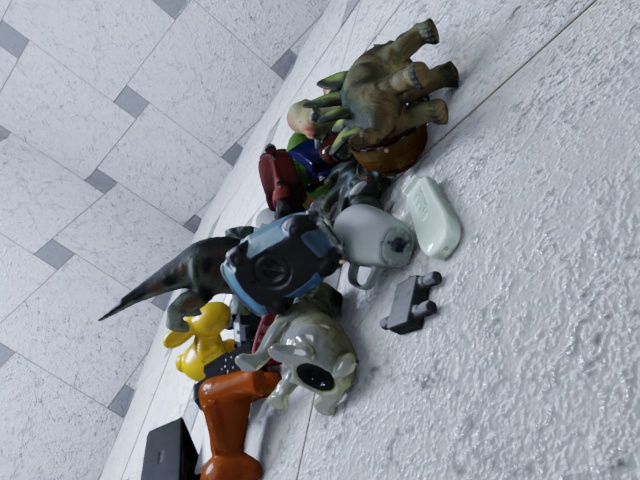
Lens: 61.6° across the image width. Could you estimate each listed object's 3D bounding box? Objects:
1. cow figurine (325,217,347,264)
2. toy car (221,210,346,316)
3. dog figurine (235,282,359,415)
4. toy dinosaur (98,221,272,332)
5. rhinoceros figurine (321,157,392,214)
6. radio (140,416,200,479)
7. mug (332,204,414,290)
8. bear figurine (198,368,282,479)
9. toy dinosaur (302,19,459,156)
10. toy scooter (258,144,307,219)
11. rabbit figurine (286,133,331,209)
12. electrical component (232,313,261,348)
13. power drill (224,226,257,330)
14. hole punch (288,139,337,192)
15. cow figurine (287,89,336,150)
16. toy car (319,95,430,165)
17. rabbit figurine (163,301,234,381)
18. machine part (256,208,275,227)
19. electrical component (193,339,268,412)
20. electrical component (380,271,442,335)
[{"bbox_3d":[-0.001,-0.004,0.866,0.068,0.098,0.167,-62,14,-8],"label":"cow figurine"},{"bbox_3d":[-0.043,0.017,0.707,0.162,0.109,0.103,-36,12,20],"label":"toy car"},{"bbox_3d":[0.004,0.115,0.707,0.173,0.121,0.190,-3,35,33],"label":"dog figurine"},{"bbox_3d":[-0.169,0.055,0.950,0.131,0.404,0.192,15,99,47],"label":"toy dinosaur"},{"bbox_3d":[0.062,-0.077,0.847,0.112,0.073,0.190,-45,21,21],"label":"rhinoceros figurine"},{"bbox_3d":[-0.243,0.416,0.907,0.073,0.131,0.230,-21,14,-8],"label":"radio"},{"bbox_3d":[0.067,0.010,0.683,0.107,0.081,0.109,18,88,67],"label":"mug"},{"bbox_3d":[-0.119,0.296,0.790,0.132,0.120,0.196,-16,67,12],"label":"bear figurine"},{"bbox_3d":[0.087,-0.225,0.764,0.199,0.105,0.471,-15,26,27],"label":"toy dinosaur"},{"bbox_3d":[-0.069,-0.102,0.960,0.184,0.075,0.135,-98,-9,-86],"label":"toy scooter"},{"bbox_3d":[-0.031,-0.147,1.144,0.159,0.121,0.170,103,168,-61],"label":"rabbit figurine"},{"bbox_3d":[-0.138,0.177,1.051,0.119,0.048,0.075,153,113,-66],"label":"electrical component"},{"bbox_3d":[-0.181,0.083,1.200,0.232,0.086,0.207,-32,60,52],"label":"power drill"},{"bbox_3d":[0.013,-0.154,0.982,0.142,0.092,0.116,-27,5,-17],"label":"hole punch"},{"bbox_3d":[0.039,-0.219,0.936,0.127,0.195,0.085,-100,3,-54],"label":"cow figurine"},{"bbox_3d":[0.089,-0.183,0.857,0.202,0.053,0.089,-32,19,-1],"label":"toy car"},{"bbox_3d":[-0.239,0.201,1.131,0.122,0.162,0.173,-83,6,-66],"label":"rabbit figurine"},{"bbox_3d":[-0.105,-0.027,1.247,0.079,0.079,0.243,-62,16,6],"label":"machine part"},{"bbox_3d":[-0.155,0.243,0.936,0.134,0.058,0.115,-32,15,-6],"label":"electrical component"},{"bbox_3d":[0.098,0.069,0.593,0.094,0.021,0.063,-40,29,56],"label":"electrical component"}]
